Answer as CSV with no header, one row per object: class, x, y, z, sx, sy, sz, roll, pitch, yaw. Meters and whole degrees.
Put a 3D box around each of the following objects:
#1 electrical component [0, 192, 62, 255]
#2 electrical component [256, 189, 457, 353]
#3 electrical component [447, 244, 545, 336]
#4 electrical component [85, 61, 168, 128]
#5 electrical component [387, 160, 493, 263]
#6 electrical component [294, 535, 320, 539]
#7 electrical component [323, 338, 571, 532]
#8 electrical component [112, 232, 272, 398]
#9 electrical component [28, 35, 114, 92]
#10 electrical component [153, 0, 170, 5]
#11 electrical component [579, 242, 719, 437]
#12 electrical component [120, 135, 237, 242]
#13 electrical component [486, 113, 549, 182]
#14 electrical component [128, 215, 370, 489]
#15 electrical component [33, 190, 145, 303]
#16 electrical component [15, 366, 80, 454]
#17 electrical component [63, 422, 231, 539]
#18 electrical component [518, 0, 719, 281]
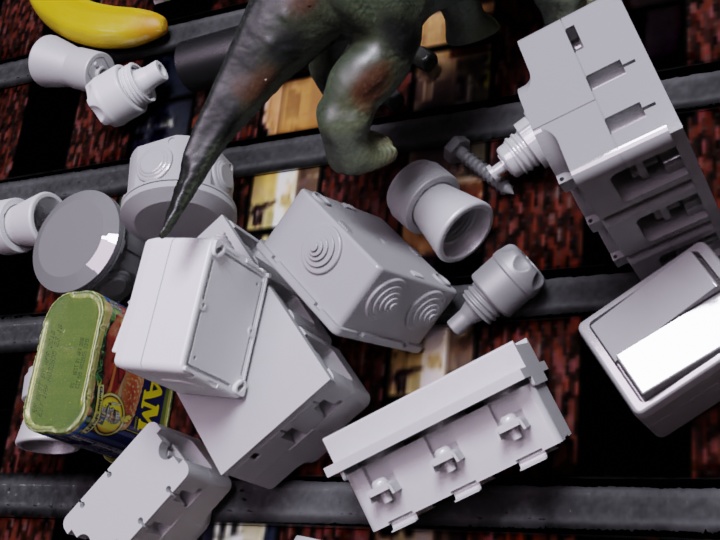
electrical component,-0.264,-0.036,0.847,0.055,0.045,0.045,-7,66,27
electrical component,0.000,0.000,0.652,0.099,0.100,0.048,46,107,35
electrical component,0.078,0.015,0.639,0.061,0.035,0.035,-42,55,10
electrical component,-0.181,-0.143,0.848,0.062,0.043,0.043,-27,59,16
electrical component,0.049,-0.038,0.672,0.045,0.045,0.055,-48,54,3
electrical component,-0.040,0.193,0.623,0.079,0.044,0.077,4,71,31
electrical component,0.051,0.094,0.601,0.121,0.079,0.063,-29,80,16
electrical component,-0.100,0.022,0.642,0.061,0.062,0.096,1,70,30
electrical component,-0.236,-0.168,0.892,0.065,0.044,0.044,17,79,29
electrical component,-0.132,-0.262,0.851,0.121,0.063,0.078,-9,106,26
electrical component,0.173,0.032,0.562,0.096,0.061,0.061,-36,56,11
electrical component,-0.126,-0.053,0.757,0.080,0.080,0.051,-17,57,23
electrical component,0.112,-0.082,0.657,0.078,0.040,0.040,-36,56,11
electrical component,-0.071,0.053,0.690,0.089,0.062,0.150,-42,55,8
electrical component,-0.197,-0.014,0.797,0.080,0.051,0.080,-12,64,25
electrical component,-0.218,0.099,0.764,0.045,0.045,0.055,-11,64,25
electrical component,-0.133,0.150,0.686,0.089,0.056,0.050,-48,55,3
electrical component,0.139,-0.060,0.565,0.062,0.150,0.089,-25,59,17
